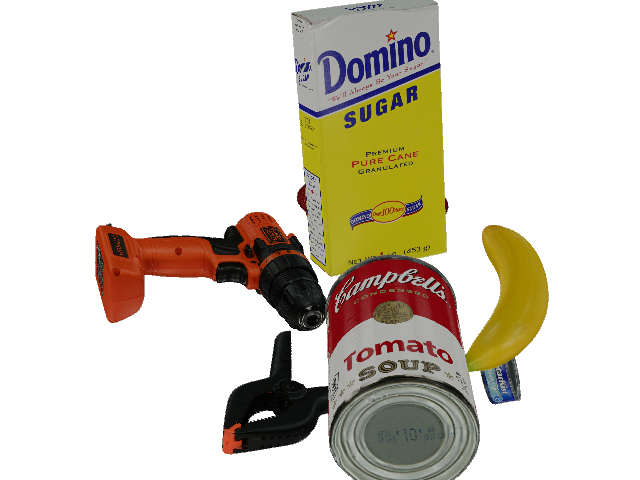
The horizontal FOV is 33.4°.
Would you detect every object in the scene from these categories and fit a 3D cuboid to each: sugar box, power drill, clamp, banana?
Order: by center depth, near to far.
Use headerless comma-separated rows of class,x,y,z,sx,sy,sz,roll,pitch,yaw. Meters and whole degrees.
sugar box,0.035,-0.071,0.726,0.093,0.176,0.048,-12,23,-18
banana,0.147,0.042,0.848,0.070,0.037,0.197,7,34,17
power drill,-0.100,0.031,0.946,0.187,0.057,0.184,-2,24,-20
clamp,-0.021,0.165,1.099,0.165,0.036,0.209,17,27,24

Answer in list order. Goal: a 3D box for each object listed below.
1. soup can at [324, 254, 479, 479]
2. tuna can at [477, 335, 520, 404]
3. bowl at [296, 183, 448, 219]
soup can,0.036,0.062,0.506,0.068,0.068,0.102,0,30,0
tuna can,0.212,0.151,1.269,0.034,0.086,0.086,-13,-4,16
bowl,0.054,-0.021,1.147,0.162,0.055,0.162,3,26,-1
